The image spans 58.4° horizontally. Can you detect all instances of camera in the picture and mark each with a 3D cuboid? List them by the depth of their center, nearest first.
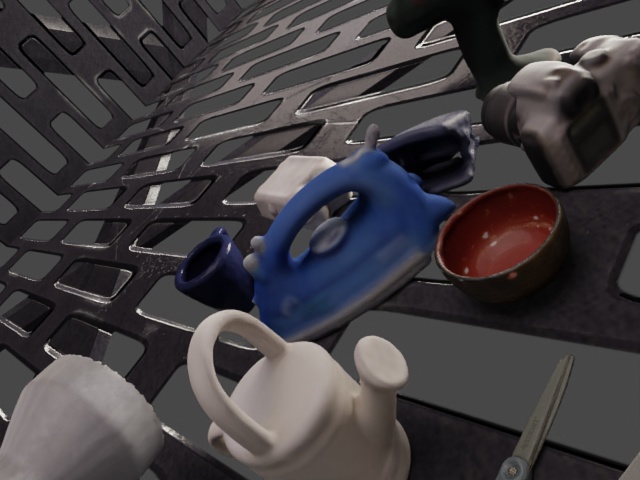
[{"bbox_3d":[0.235,-0.142,0.578,0.143,0.101,0.136,-44,29,-5],"label":"camera"}]

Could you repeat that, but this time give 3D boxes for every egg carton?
[{"bbox_3d":[-0.027,-0.066,0.812,0.107,0.070,0.149,-51,31,-17],"label":"egg carton"}]

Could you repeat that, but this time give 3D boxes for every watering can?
[{"bbox_3d":[-0.016,0.120,0.420,0.173,0.194,0.100,-37,30,7],"label":"watering can"}]

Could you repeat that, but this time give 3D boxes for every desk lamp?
[{"bbox_3d":[-0.182,0.227,0.448,0.117,0.214,0.203,-18,36,34],"label":"desk lamp"}]

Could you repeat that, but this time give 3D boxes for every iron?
[{"bbox_3d":[0.006,0.002,0.608,0.258,0.142,0.118,-39,29,2],"label":"iron"}]

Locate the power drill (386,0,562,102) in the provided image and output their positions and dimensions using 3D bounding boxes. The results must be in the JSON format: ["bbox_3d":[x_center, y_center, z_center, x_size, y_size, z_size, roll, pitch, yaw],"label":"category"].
[{"bbox_3d":[0.204,-0.275,0.683,0.228,0.209,0.076,-15,38,38],"label":"power drill"}]

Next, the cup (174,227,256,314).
[{"bbox_3d":[-0.122,0.046,0.745,0.091,0.095,0.118,-24,33,27],"label":"cup"}]

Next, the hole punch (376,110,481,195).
[{"bbox_3d":[0.123,-0.112,0.678,0.108,0.091,0.101,-17,37,36],"label":"hole punch"}]
